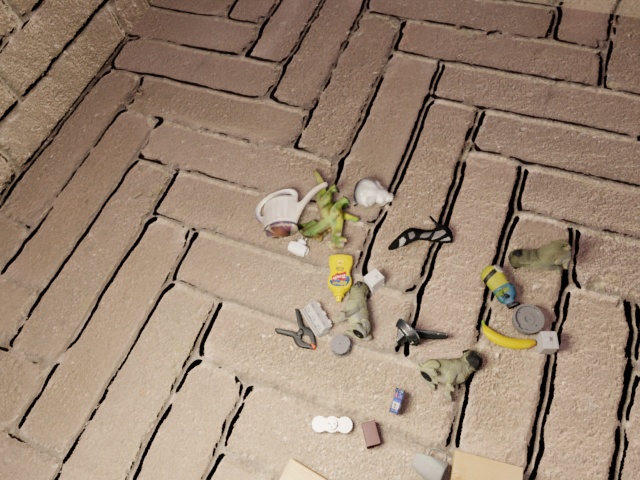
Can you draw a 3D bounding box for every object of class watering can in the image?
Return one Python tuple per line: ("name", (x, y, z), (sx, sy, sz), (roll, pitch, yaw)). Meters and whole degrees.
("watering can", (-0.126, -0.128, 2.177), (0.346, 0.102, 0.229), (-14, 58, 21))

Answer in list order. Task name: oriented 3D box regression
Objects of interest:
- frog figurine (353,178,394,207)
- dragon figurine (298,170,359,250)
("frog figurine", (0.228, -0.194, 2.179), (0.160, 0.120, 0.140), (12, 44, 26))
("dragon figurine", (0.007, -0.110, 2.178), (0.243, 0.120, 0.417), (-38, 54, -4))
